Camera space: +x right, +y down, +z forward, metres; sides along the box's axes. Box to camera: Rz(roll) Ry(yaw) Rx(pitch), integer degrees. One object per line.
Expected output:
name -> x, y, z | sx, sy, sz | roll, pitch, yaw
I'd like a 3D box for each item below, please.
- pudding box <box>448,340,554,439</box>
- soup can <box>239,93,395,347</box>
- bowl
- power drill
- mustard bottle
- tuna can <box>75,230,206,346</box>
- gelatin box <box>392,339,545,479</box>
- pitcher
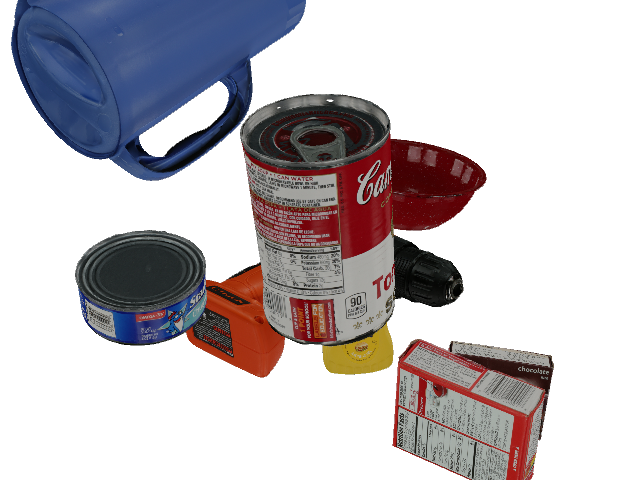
pudding box -> 0.189, 0.162, 1.157 | 0.113, 0.090, 0.039 | 7, 22, 4
soup can -> 0.001, -0.009, 0.506 | 0.068, 0.102, 0.068 | -3, 33, 2
bowl -> 0.086, -0.053, 1.097 | 0.162, 0.055, 0.162 | 5, 24, -3
power drill -> -0.004, 0.041, 0.863 | 0.185, 0.057, 0.187 | 18, 32, 42
mustard bottle -> 0.051, 0.085, 1.447 | 0.096, 0.192, 0.058 | -4, 21, -7
tuna can -> -0.119, 0.031, 0.714 | 0.086, 0.034, 0.086 | 0, 36, 0
gelatin box -> 0.089, 0.109, 0.655 | 0.089, 0.073, 0.030 | 20, 41, 27
pitcher -> -0.121, -0.170, 0.904 | 0.145, 0.149, 0.242 | 29, 50, 31
